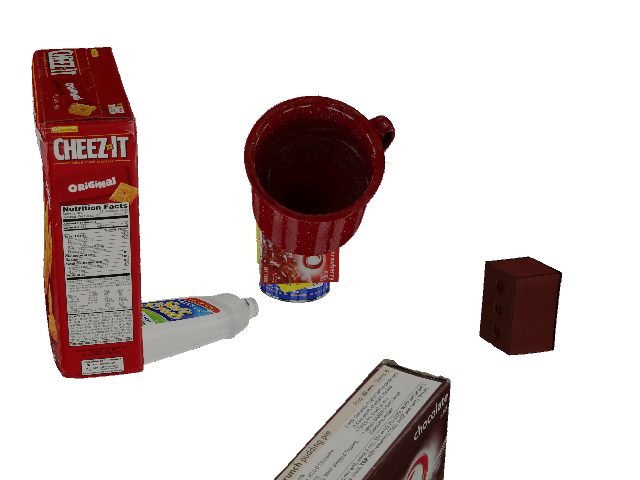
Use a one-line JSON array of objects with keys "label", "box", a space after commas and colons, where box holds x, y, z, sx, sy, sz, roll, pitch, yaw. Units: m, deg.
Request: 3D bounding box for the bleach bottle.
[{"label": "bleach bottle", "box": [-0.195, 0.111, 1.425, 0.250, 0.068, 0.103, -12, 27, -39]}]

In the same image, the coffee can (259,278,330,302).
[{"label": "coffee can", "box": [-0.032, 0.002, 1.494, 0.103, 0.140, 0.103, 3, 24, -2]}]

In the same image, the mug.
[{"label": "mug", "box": [0.003, -0.047, 0.739, 0.117, 0.093, 0.081, -37, -15, -17]}]

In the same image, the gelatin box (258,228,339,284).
[{"label": "gelatin box", "box": [-0.020, -0.004, 0.980, 0.073, 0.089, 0.030, -2, 27, -6]}]

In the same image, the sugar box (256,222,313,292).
[{"label": "sugar box", "box": [-0.042, -0.038, 1.246, 0.048, 0.176, 0.093, -12, 27, -22]}]

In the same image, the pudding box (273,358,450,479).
[{"label": "pudding box", "box": [0.015, 0.118, 0.457, 0.039, 0.090, 0.113, 17, 35, 25]}]

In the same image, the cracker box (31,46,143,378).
[{"label": "cracker box", "box": [-0.185, -0.024, 0.837, 0.072, 0.214, 0.164, -5, 29, -15]}]

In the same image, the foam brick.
[{"label": "foam brick", "box": [0.184, 0.060, 0.985, 0.051, 0.078, 0.053, -7, 19, -24]}]
